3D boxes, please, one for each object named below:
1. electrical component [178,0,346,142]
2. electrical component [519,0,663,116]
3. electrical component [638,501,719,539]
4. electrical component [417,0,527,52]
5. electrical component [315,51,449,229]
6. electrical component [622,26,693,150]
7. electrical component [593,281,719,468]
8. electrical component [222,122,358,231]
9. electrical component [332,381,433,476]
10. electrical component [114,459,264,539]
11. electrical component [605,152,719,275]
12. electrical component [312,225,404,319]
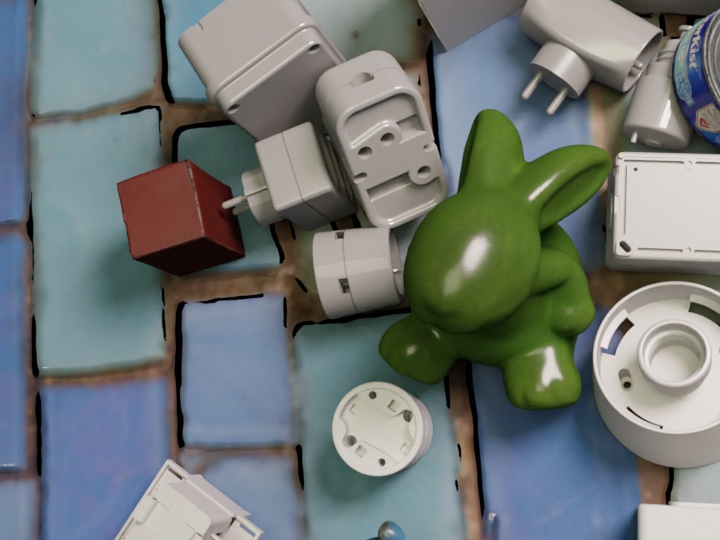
[{"bbox_3d":[-0.051,-0.124,0.676,0.078,0.113,0.057,-35,71,7],"label":"electrical component"},{"bbox_3d":[0.132,-0.133,0.664,0.077,0.044,0.079,36,91,17],"label":"electrical component"},{"bbox_3d":[0.201,0.152,0.566,0.109,0.109,0.056,0,78,15],"label":"electrical component"},{"bbox_3d":[0.110,-0.223,0.653,0.186,0.105,0.060,-30,75,9],"label":"electrical component"},{"bbox_3d":[0.012,-0.081,0.657,0.054,0.095,0.059,-24,42,-2],"label":"electrical component"},{"bbox_3d":[0.187,-0.108,0.648,0.040,0.040,0.078,17,85,17],"label":"electrical component"},{"bbox_3d":[0.183,0.059,0.621,0.099,0.064,0.099,-7,66,16],"label":"electrical component"},{"bbox_3d":[-0.050,-0.052,0.688,0.077,0.066,0.047,-20,76,11],"label":"electrical component"},{"bbox_3d":[0.016,0.097,0.656,0.055,0.047,0.055,-2,80,15],"label":"electrical component"},{"bbox_3d":[-0.129,0.191,0.670,0.079,0.063,0.121,34,91,17],"label":"electrical component"},{"bbox_3d":[0.193,-0.031,0.626,0.096,0.061,0.061,2,82,7],"label":"electrical component"},{"bbox_3d":[0.000,0.000,0.673,0.047,0.055,0.055,-10,79,10],"label":"electrical component"}]
